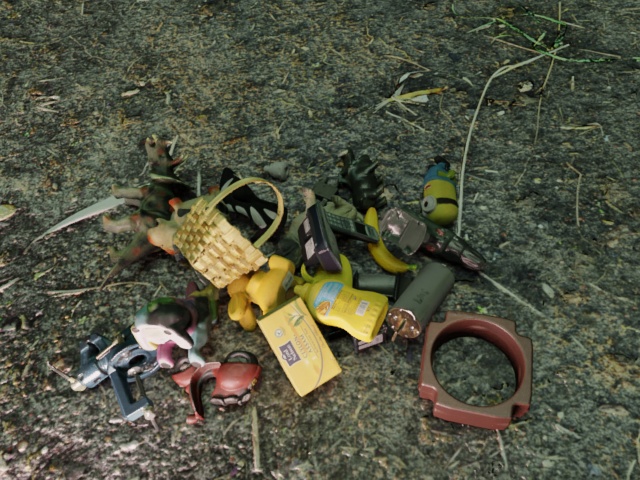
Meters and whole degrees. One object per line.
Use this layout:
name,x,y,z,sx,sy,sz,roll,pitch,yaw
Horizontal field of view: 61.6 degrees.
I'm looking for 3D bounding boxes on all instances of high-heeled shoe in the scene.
high-heeled shoe,-0.162,-0.110,1.290,0.086,0.145,0.249,-4,59,-46

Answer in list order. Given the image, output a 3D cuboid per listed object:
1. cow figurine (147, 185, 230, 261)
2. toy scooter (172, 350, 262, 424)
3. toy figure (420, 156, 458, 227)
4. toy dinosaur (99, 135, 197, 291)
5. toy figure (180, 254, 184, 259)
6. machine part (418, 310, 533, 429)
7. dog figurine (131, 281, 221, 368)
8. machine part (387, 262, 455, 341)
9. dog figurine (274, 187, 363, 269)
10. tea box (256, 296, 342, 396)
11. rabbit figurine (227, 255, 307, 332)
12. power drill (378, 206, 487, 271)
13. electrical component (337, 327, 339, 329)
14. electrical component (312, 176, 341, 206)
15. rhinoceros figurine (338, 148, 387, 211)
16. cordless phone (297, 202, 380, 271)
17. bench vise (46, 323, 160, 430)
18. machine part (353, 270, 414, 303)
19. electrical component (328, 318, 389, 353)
cow figurine,-0.301,-0.036,1.239,0.195,0.085,0.127,-22,72,-22
toy scooter,-0.207,0.293,1.064,0.184,0.075,0.135,-5,55,7
toy figure,0.288,-0.115,1.280,0.089,0.082,0.180,6,55,13
toy dinosaur,-0.410,-0.057,1.308,0.192,0.131,0.405,-5,62,4
toy figure,-0.314,-0.026,1.306,0.064,0.057,0.154,-5,50,41
machine part,0.296,0.246,1.029,0.202,0.087,0.201,7,57,13
dog figurine,-0.273,0.141,1.092,0.109,0.191,0.219,-12,38,18
machine part,0.210,0.120,1.102,0.079,0.079,0.243,28,45,23
dog figurine,-0.004,-0.003,1.242,0.172,0.121,0.190,15,76,13
tea box,-0.043,0.206,1.059,0.098,0.068,0.169,-31,93,-13
rabbit figurine,-0.134,0.116,1.171,0.173,0.121,0.162,13,67,31
power drill,0.233,-0.006,1.152,0.232,0.207,0.086,36,111,32
electrical component,0.011,0.151,1.142,0.102,0.078,0.045,7,33,5
electrical component,0.011,-0.119,1.350,0.063,0.021,0.094,22,62,20
rhinoceros figurine,0.101,-0.151,1.337,0.112,0.073,0.190,-19,57,7
cordless phone,0.054,0.006,1.149,0.184,0.088,0.147,12,42,-26
bench vise,-0.396,0.270,1.077,0.224,0.128,0.241,-29,52,-12
machine part,0.138,0.105,1.173,0.139,0.039,0.084,9,63,11
electrical component,0.079,0.193,1.098,0.119,0.074,0.048,-16,54,-9
